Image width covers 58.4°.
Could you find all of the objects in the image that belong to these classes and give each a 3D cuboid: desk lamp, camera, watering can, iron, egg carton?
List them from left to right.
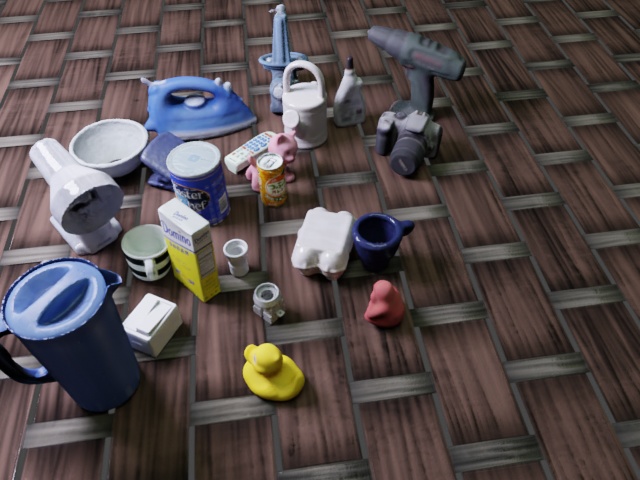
[{"bbox_3d":[-0.446,-0.071,1.052,0.118,0.214,0.202,-36,56,-27],"label":"desk lamp"},{"bbox_3d":[-0.281,-0.322,1.325,0.258,0.141,0.118,-6,48,-5],"label":"iron"},{"bbox_3d":[-0.034,-0.302,1.268,0.101,0.194,0.172,-4,48,-2],"label":"watering can"},{"bbox_3d":[0.010,0.004,1.074,0.107,0.069,0.150,9,49,9],"label":"egg carton"},{"bbox_3d":[0.185,-0.215,1.249,0.143,0.101,0.137,16,50,15],"label":"camera"}]

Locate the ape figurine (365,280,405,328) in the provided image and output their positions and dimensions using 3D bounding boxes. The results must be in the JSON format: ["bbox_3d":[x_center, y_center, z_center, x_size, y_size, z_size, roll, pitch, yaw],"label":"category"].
[{"bbox_3d":[0.108,0.102,0.969,0.078,0.092,0.076,-33,55,-26],"label":"ape figurine"}]

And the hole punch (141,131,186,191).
[{"bbox_3d":[-0.311,-0.167,1.220,0.101,0.091,0.109,16,50,15],"label":"hole punch"}]

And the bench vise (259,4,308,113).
[{"bbox_3d":[-0.079,-0.428,1.366,0.121,0.220,0.207,-13,49,-10],"label":"bench vise"}]

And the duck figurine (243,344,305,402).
[{"bbox_3d":[-0.074,0.198,0.889,0.104,0.086,0.078,22,52,19],"label":"duck figurine"}]

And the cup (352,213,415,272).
[{"bbox_3d":[0.115,0.008,1.052,0.118,0.095,0.091,-16,49,-13],"label":"cup"}]

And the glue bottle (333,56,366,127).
[{"bbox_3d":[0.069,-0.343,1.318,0.078,0.173,0.037,-12,49,-9],"label":"glue bottle"}]

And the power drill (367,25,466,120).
[{"bbox_3d":[0.214,-0.378,1.324,0.229,0.208,0.076,15,50,14],"label":"power drill"}]

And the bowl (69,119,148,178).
[{"bbox_3d":[-0.452,-0.188,1.252,0.167,0.075,0.167,0,48,1],"label":"bowl"}]

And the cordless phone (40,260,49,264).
[{"bbox_3d":[-0.414,0.076,0.937,0.094,0.185,0.147,-26,52,-21],"label":"cordless phone"}]

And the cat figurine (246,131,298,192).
[{"bbox_3d":[-0.096,-0.177,1.208,0.128,0.118,0.067,-23,51,-19],"label":"cat figurine"}]
